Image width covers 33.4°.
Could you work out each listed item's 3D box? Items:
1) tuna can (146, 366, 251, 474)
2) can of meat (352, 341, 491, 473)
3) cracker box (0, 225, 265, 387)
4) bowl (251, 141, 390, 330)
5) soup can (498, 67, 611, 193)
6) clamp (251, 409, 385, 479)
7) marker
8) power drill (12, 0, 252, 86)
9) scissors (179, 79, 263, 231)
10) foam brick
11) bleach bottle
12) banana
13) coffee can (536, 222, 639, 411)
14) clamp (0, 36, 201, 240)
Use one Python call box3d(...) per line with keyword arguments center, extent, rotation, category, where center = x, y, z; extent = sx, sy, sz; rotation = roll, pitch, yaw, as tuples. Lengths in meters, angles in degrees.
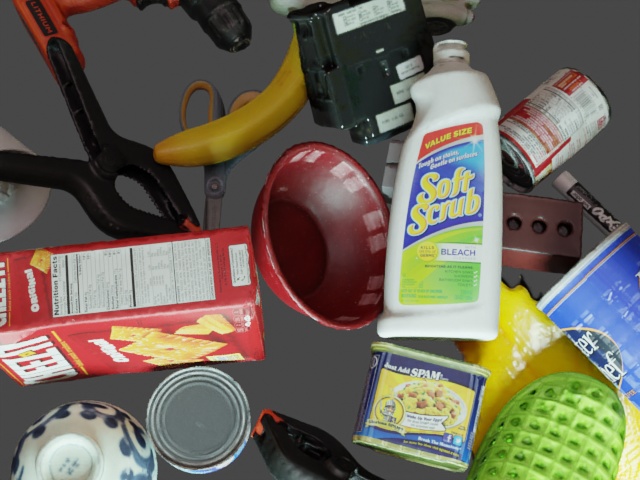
box3d(center=(-0.100, 0.150, 0.887), extent=(0.086, 0.034, 0.086), rotation=(0, 72, -1), category="tuna can")
box3d(center=(0.082, 0.139, 0.881), extent=(0.102, 0.057, 0.084), rotation=(13, 74, 4), category="can of meat")
box3d(center=(-0.153, 0.059, 0.849), extent=(0.213, 0.164, 0.072), rotation=(-7, 69, -3), category="cracker box")
box3d(center=(-0.006, 0.001, 0.902), extent=(0.161, 0.055, 0.162), rotation=(18, 64, -41), category="bowl")
box3d(center=(0.202, -0.099, 0.956), extent=(0.102, 0.068, 0.068), rotation=(-40, 76, -13), category="soup can")
box3d(center=(0.022, 0.194, 0.856), extent=(0.172, 0.120, 0.039), rotation=(41, 108, 28), category="clamp")
box3d(center=(0.257, -0.014, 0.954), extent=(0.020, 0.020, 0.121), rotation=(-41, 77, -13), category="marker")
box3d(center=(-0.178, -0.217, 0.999), extent=(0.187, 0.057, 0.184), rotation=(-30, 70, -13), category="power drill")
box3d(center=(-0.077, -0.057, 0.966), extent=(0.096, 0.016, 0.202), rotation=(-12, 72, -5), category="scissors")
box3d(center=(0.187, -0.005, 0.933), extent=(0.078, 0.051, 0.053), rotation=(7, 72, 1), category="foam brick")
box3d(center=(0.101, -0.043, 0.893), extent=(0.102, 0.068, 0.251), rotation=(0, 81, 9), category="bleach bottle")
box3d(center=(-0.061, -0.120, 0.959), extent=(0.070, 0.037, 0.197), rotation=(38, 69, 11), category="banana")
box3d(center=(0.265, 0.070, 0.882), extent=(0.102, 0.103, 0.140), rotation=(-40, 77, -13), category="coffee can")
box3d(center=(-0.195, -0.057, 0.908), extent=(0.210, 0.036, 0.164), rotation=(44, 50, -12), category="clamp")
